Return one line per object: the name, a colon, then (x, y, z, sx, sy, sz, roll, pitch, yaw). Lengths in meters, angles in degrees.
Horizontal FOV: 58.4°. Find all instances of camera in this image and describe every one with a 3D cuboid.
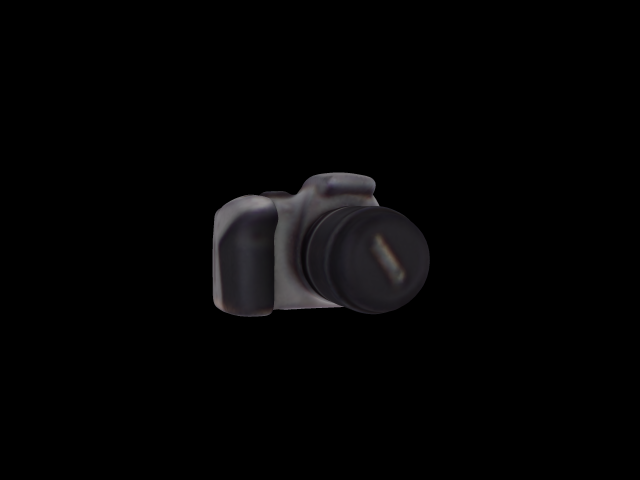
camera: (0.004, 0.001, 0.400, 0.143, 0.101, 0.136, -1, 2, -19)
